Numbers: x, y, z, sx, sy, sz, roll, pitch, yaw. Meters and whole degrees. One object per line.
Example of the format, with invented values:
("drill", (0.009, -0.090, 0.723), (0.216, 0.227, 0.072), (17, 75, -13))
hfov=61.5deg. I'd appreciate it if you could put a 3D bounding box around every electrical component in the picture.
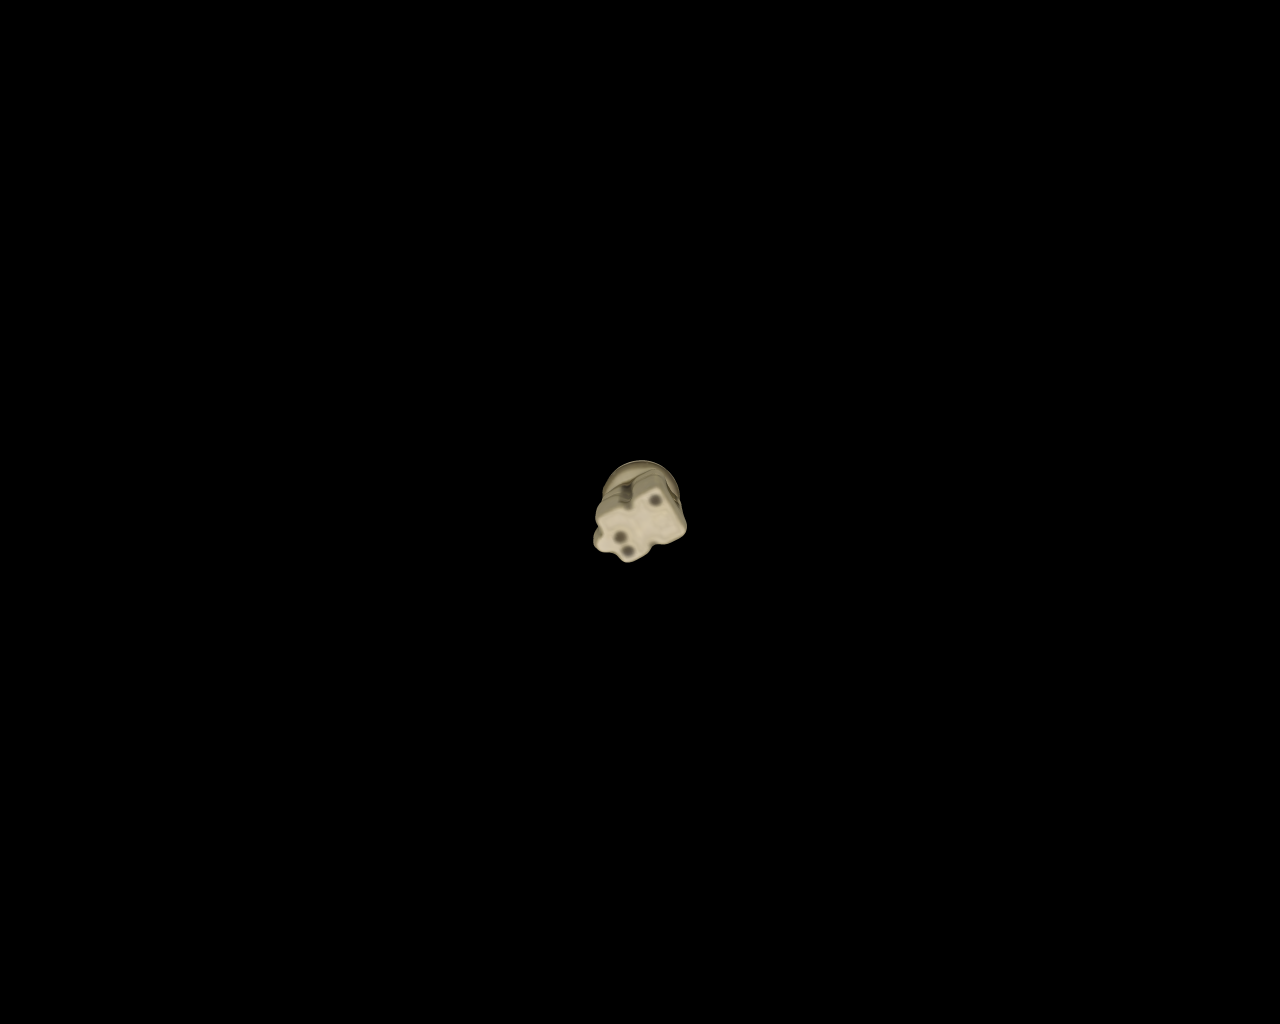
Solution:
("electrical component", (0.001, -0.003, 0.650), (0.066, 0.048, 0.055), (-26, 21, 11))
